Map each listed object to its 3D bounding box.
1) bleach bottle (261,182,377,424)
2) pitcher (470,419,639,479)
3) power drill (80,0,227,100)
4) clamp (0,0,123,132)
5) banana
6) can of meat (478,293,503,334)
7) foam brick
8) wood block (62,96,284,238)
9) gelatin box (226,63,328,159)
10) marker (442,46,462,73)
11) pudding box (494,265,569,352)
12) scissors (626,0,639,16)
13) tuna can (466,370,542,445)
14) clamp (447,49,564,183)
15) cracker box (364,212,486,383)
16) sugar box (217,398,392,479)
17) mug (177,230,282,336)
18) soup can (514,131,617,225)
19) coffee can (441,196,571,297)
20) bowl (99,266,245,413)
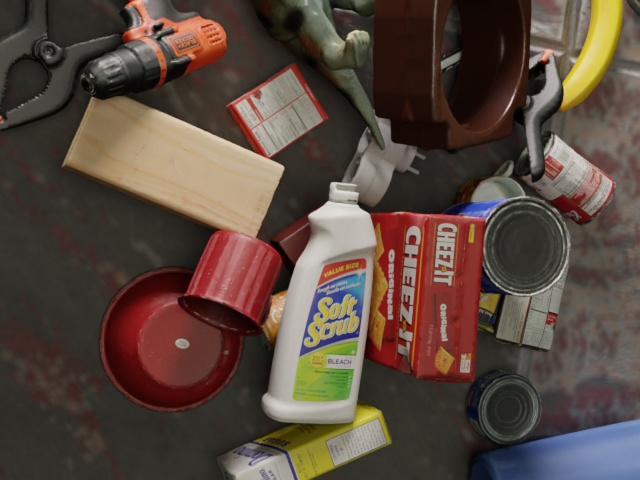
[{"bbox_3d":[0.003,0.064,1.127,0.102,0.068,0.251,5,96,-20],"label":"bleach bottle"},{"bbox_3d":[0.305,0.296,1.257,0.242,0.145,0.149,-6,81,-12],"label":"pitcher"},{"bbox_3d":[-0.201,-0.239,1.077,0.184,0.057,0.187,-31,91,-46],"label":"power drill"},{"bbox_3d":[-0.273,-0.193,1.112,0.164,0.036,0.210,30,82,-17],"label":"clamp"},{"bbox_3d":[0.327,-0.247,1.286,0.069,0.037,0.198,9,88,-4],"label":"banana"},{"bbox_3d":[0.165,0.052,1.236,0.102,0.057,0.084,21,84,-16],"label":"can of meat"},{"bbox_3d":[-0.008,0.001,1.187,0.078,0.051,0.053,-35,101,-12],"label":"foam brick"},{"bbox_3d":[-0.155,-0.077,1.121,0.206,0.091,0.090,23,86,-15],"label":"wood block"},{"bbox_3d":[-0.047,-0.141,1.182,0.089,0.030,0.073,-36,102,-12],"label":"gelatin box"},{"bbox_3d":[0.152,-0.210,1.243,0.121,0.020,0.020,-29,99,-14],"label":"marker"},{"bbox_3d":[0.248,0.071,1.248,0.089,0.039,0.113,17,84,-54],"label":"pudding box"},{"bbox_3d":[0.422,-0.268,1.320,0.096,0.016,0.201,-43,115,-27],"label":"scissors"},{"bbox_3d":[0.219,0.199,1.268,0.086,0.034,0.086,-1,92,-16],"label":"tuna can"},{"bbox_3d":[0.222,-0.150,1.242,0.120,0.039,0.171,16,65,16],"label":"clamp"},{"bbox_3d":[0.094,0.054,1.133,0.072,0.214,0.164,4,91,-17],"label":"cracker box"},{"bbox_3d":[-0.019,0.230,1.169,0.176,0.093,0.048,-19,97,-15],"label":"sugar box"},{"bbox_3d":[-0.083,0.049,1.104,0.117,0.093,0.081,46,58,-47],"label":"mug"},{"bbox_3d":[0.290,-0.073,1.262,0.102,0.069,0.068,36,82,-14],"label":"soup can"},{"bbox_3d":[0.188,0.007,1.140,0.102,0.140,0.103,0,89,-16],"label":"coffee can"},{"bbox_3d":[-0.154,0.110,1.146,0.162,0.055,0.162,-1,92,-17],"label":"bowl"}]
